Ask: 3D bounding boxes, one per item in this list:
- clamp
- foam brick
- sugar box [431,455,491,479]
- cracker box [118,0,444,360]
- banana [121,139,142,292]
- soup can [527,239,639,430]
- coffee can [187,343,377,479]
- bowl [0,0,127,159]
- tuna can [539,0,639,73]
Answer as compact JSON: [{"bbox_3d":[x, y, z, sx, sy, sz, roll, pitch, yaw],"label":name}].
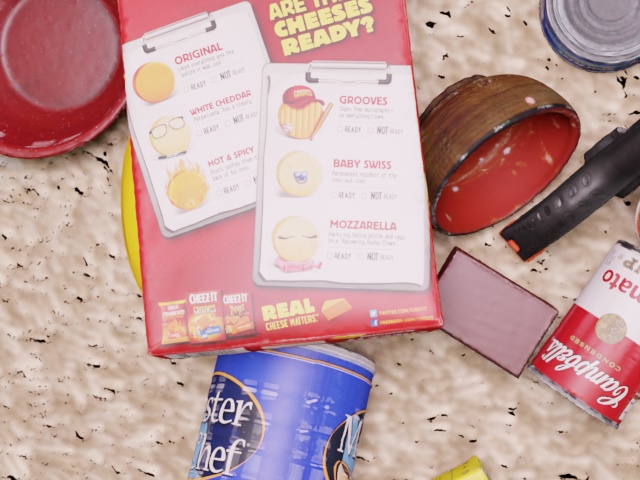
[{"bbox_3d":[0.190,-0.054,0.648,0.036,0.164,0.210,50,140,6],"label":"clamp"},{"bbox_3d":[0.108,0.046,0.695,0.078,0.053,0.051,32,95,6],"label":"foam brick"},{"bbox_3d":[0.049,0.224,0.708,0.176,0.048,0.093,-28,87,5],"label":"sugar box"},{"bbox_3d":[-0.022,-0.045,0.615,0.164,0.072,0.214,-7,82,4],"label":"cracker box"},{"bbox_3d":[-0.102,-0.017,0.730,0.069,0.037,0.198,-13,91,-14],"label":"banana"},{"bbox_3d":[0.189,0.059,0.678,0.068,0.068,0.102,35,94,5],"label":"soup can"},{"bbox_3d":[-0.028,0.136,0.669,0.103,0.103,0.140,11,75,6],"label":"coffee can"},{"bbox_3d":[-0.187,-0.135,0.724,0.162,0.055,0.162,0,92,10],"label":"bowl"},{"bbox_3d":[0.187,-0.153,0.692,0.086,0.033,0.086,0,91,7],"label":"tuna can"}]
